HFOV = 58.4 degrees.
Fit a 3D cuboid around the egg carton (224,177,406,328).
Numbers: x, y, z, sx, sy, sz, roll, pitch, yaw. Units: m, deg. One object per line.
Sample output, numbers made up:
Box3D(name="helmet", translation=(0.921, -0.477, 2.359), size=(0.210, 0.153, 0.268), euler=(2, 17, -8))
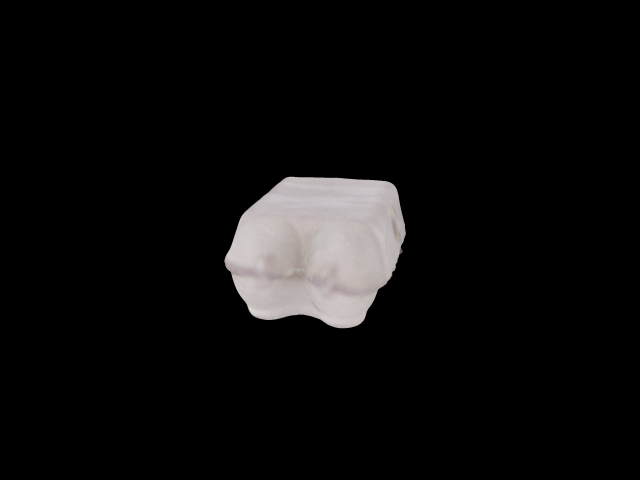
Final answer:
Box3D(name="egg carton", translation=(0.004, 0.001, 0.400), size=(0.107, 0.069, 0.150), euler=(4, 20, 11))
